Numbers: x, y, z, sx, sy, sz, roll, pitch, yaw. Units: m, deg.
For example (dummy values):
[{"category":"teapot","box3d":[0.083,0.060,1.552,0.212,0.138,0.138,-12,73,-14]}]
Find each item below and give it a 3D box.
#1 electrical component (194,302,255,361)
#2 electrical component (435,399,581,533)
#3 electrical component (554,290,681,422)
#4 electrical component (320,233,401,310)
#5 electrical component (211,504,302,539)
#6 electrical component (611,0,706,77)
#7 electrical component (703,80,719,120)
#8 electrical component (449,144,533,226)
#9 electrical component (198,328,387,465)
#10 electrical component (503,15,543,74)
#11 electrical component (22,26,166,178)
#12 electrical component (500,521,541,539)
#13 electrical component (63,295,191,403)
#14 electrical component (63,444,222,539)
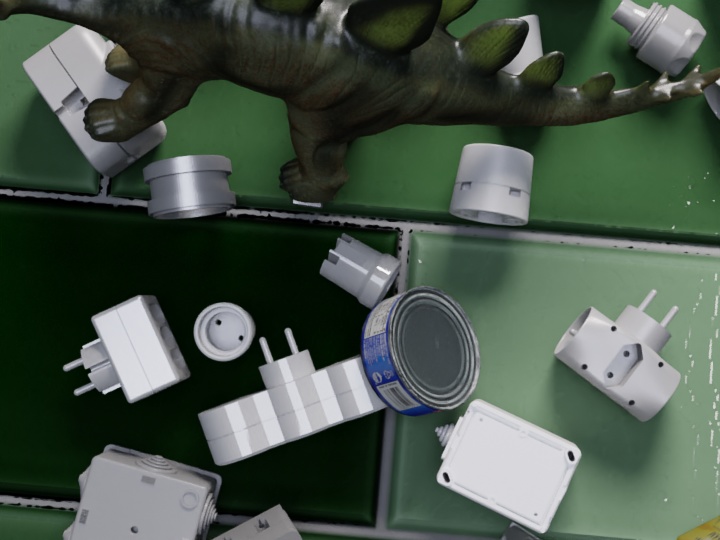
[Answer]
[{"category":"electrical component","box3d":[-0.093,0.043,0.756,0.040,0.046,0.040,0,88,1]},{"category":"electrical component","box3d":[0.097,0.131,0.745,0.096,0.061,0.061,25,89,10]},{"category":"electrical component","box3d":[0.190,0.051,0.750,0.077,0.043,0.079,37,90,2]},{"category":"electrical component","box3d":[0.000,0.000,0.759,0.046,0.040,0.040,31,89,7]},{"category":"electrical component","box3d":[-0.056,0.249,0.717,0.089,0.062,0.150,-26,102,-11]},{"category":"electrical component","box3d":[0.207,-0.168,0.756,0.062,0.043,0.043,34,90,3]},{"category":"electrical component","box3d":[0.295,-0.121,0.753,0.077,0.043,0.079,-32,88,0]},{"category":"electrical component","box3d":[0.093,-0.059,0.751,0.055,0.055,0.047,9,85,2]},{"category":"electrical component","box3d":[-0.048,0.078,0.751,0.138,0.052,0.073,-20,88,0]},{"category":"electrical component","box3d":[0.114,-0.141,0.760,0.044,0.044,0.065,-18,93,1]},{"category":"electrical component","box3d":[-0.183,-0.121,0.759,0.059,0.054,0.095,-36,88,0]},{"category":"electrical component","box3d":[0.157,0.273,0.736,0.186,0.060,0.105,33,89,2]},{"category":"electrical component","box3d":[-0.170,0.062,0.757,0.077,0.047,0.065,-25,88,1]},{"category":"electrical component","box3d":[-0.153,0.178,0.754,0.100,0.048,0.099,15,88,2]}]
